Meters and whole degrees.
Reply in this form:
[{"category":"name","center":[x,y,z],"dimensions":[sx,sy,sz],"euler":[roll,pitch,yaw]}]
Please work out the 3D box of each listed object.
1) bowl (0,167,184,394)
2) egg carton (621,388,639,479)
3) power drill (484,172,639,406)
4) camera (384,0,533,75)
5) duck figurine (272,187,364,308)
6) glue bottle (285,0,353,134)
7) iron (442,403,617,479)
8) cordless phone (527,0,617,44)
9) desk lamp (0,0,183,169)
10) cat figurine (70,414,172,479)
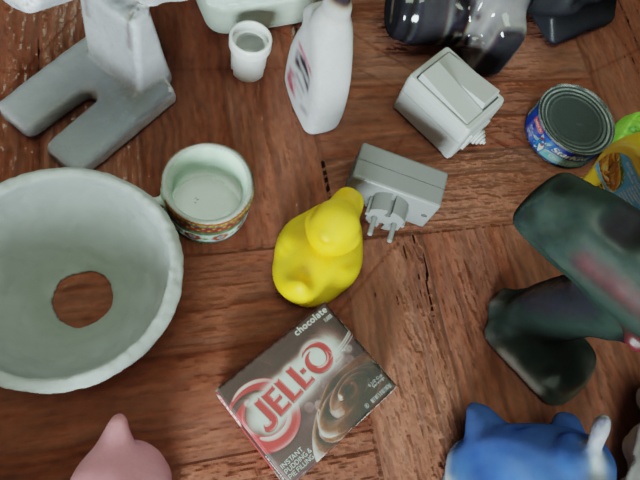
[{"category":"bowl","center":[-0.187,0.034,0.430],"dimensions":[0.167,0.074,0.167],"euler":[4,68,-10]},{"category":"egg carton","center":[0.305,0.187,0.473],"dimensions":[0.107,0.069,0.150],"euler":[29,66,1]},{"category":"power drill","center":[0.221,0.063,0.429],"dimensions":[0.076,0.208,0.229],"euler":[-40,81,-22]},{"category":"camera","center":[0.140,-0.259,0.596],"dimensions":[0.137,0.100,0.143],"euler":[-2,69,-12]},{"category":"duck figurine","center":[0.004,0.002,0.475],"dimensions":[0.077,0.086,0.105],"euler":[30,66,1]},{"category":"glue bottle","center":[0.004,-0.166,0.493],"dimensions":[0.037,0.173,0.078],"euler":[-20,74,-18]},{"category":"iron","center":[0.161,0.242,0.383],"dimensions":[0.119,0.141,0.258],"euler":[7,68,-8]},{"category":"cordless phone","center":[0.306,-0.311,0.605],"dimensions":[0.148,0.185,0.094],"euler":[-30,77,-20]},{"category":"desk lamp","center":[-0.161,-0.184,0.444],"dimensions":[0.118,0.213,0.203],"euler":[37,67,5]},{"category":"cat figurine","center":[-0.133,0.181,0.360],"dimensions":[0.067,0.117,0.128],"euler":[23,66,-2]}]
